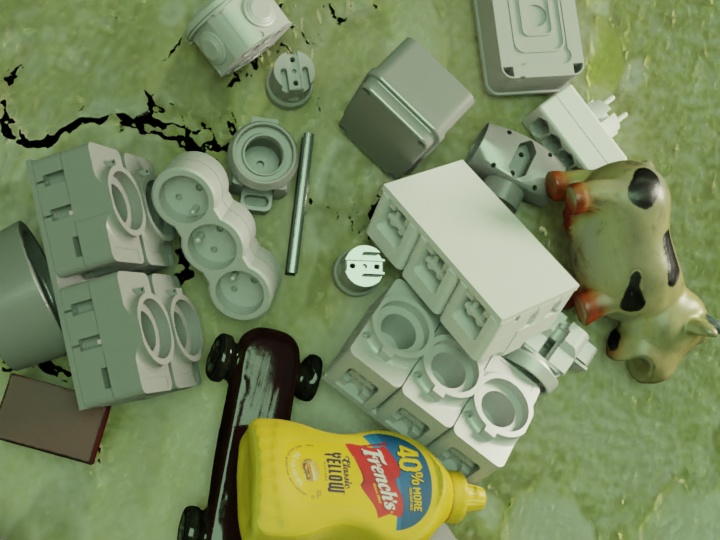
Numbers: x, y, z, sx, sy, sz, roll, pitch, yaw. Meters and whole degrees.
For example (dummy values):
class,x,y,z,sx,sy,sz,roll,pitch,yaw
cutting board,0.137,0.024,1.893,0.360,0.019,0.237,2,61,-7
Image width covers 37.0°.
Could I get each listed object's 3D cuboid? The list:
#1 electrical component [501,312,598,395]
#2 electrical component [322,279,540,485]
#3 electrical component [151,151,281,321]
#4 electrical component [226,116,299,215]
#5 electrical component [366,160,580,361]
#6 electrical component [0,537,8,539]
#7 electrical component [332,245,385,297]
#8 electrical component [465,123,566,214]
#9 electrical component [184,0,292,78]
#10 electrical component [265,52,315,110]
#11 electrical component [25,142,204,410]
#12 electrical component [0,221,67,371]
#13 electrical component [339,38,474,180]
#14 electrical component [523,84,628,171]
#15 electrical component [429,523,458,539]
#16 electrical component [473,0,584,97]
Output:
class,x,y,z,sx,sy,sz,roll,pitch,yaw
electrical component,0.151,0.067,0.902,0.078,0.058,0.057,39,74,-3
electrical component,0.060,0.089,0.862,0.150,0.061,0.089,38,50,-3
electrical component,-0.109,-0.033,0.865,0.052,0.073,0.138,-23,110,18
electrical component,-0.081,-0.089,0.883,0.058,0.057,0.078,7,80,-9
electrical component,0.086,-0.008,0.865,0.089,0.061,0.150,-20,59,-35
electrical component,-0.306,0.211,0.777,0.099,0.099,0.064,16,73,-8
electrical component,0.000,0.000,0.889,0.040,0.046,0.040,2,81,-10
electrical component,0.126,-0.074,0.926,0.077,0.043,0.079,28,77,-5
electrical component,-0.101,-0.200,0.886,0.080,0.080,0.051,-38,95,-14
electrical component,-0.058,-0.160,0.903,0.040,0.046,0.040,2,81,-10
electrical component,-0.180,0.005,0.817,0.060,0.105,0.186,-16,84,14
electrical component,-0.262,0.024,0.809,0.060,0.108,0.108,-24,86,-7
electrical component,0.035,-0.128,0.882,0.078,0.113,0.057,44,74,-2
electrical component,0.202,-0.124,0.945,0.076,0.047,0.083,-37,89,-14
electrical component,0.043,0.222,0.850,0.064,0.042,0.081,-2,38,-33
electrical component,0.145,-0.213,0.943,0.078,0.057,0.113,-5,82,-11
